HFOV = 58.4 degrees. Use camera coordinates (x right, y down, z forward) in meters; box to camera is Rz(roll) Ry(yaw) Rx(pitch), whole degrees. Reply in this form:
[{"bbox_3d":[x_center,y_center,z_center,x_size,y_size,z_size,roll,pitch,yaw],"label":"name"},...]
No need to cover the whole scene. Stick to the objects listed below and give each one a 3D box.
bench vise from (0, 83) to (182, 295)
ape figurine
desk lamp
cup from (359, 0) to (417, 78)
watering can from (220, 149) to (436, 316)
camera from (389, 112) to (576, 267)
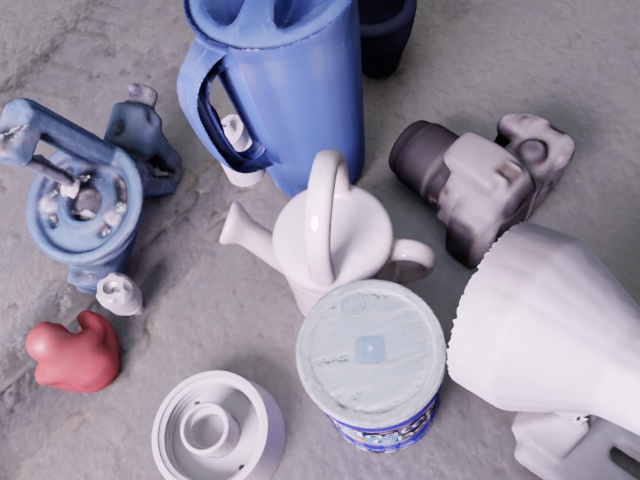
[{"bbox_3d":[-0.225,-0.077,0.538,0.121,0.220,0.207,-6,62,6],"label":"bench vise"},{"bbox_3d":[-0.229,0.100,0.520,0.078,0.092,0.076,-39,64,-11],"label":"ape figurine"},{"bbox_3d":[0.189,0.102,0.384,0.202,0.214,0.118,33,72,23],"label":"desk lamp"},{"bbox_3d":[0.071,-0.241,0.646,0.091,0.095,0.118,37,74,24],"label":"cup"},{"bbox_3d":[0.004,0.004,0.475,0.173,0.194,0.101,-13,62,3],"label":"watering can"},{"bbox_3d":[0.144,-0.073,0.545,0.143,0.101,0.136,-44,65,-13],"label":"camera"}]
